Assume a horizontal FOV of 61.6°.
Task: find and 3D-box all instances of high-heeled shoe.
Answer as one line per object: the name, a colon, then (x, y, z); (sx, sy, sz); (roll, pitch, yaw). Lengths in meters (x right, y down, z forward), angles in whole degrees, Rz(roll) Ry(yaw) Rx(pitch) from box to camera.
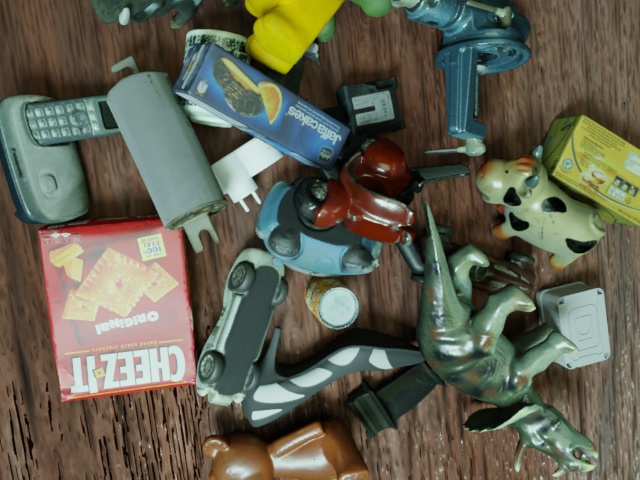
high-heeled shoe: (0.020, 0.195, 0.730); (0.249, 0.086, 0.145); (9, 97, -8)

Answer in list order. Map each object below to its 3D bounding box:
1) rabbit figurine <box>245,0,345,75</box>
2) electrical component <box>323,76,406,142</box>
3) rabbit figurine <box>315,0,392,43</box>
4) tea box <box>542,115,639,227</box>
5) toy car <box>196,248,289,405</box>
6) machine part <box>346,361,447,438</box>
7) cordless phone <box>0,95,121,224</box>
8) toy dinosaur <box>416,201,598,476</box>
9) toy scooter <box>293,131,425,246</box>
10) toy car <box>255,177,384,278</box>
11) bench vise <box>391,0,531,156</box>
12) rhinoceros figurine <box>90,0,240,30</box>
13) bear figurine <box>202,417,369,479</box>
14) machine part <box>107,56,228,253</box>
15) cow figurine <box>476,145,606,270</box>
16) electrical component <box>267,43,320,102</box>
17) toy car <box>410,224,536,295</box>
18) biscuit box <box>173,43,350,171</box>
rabbit figurine: (-0.058, -0.285, 0.566); (0.173, 0.122, 0.162); (34, 99, -10)
electrical component: (0.047, -0.169, 0.711); (0.119, 0.048, 0.074); (-10, 97, -12)
rabbit figurine: (0.004, -0.331, 0.669); (0.170, 0.121, 0.159); (0, 104, 7)
tea box: (0.402, -0.097, 0.778); (0.169, 0.068, 0.098); (28, 90, -12)
toy car: (-0.099, 0.110, 0.687); (0.073, 0.056, 0.201); (26, 77, -38)
machine part: (0.111, 0.219, 0.771); (0.139, 0.039, 0.084); (-31, 96, -5)
cordless phone: (-0.281, -0.104, 0.644); (0.184, 0.089, 0.146); (-17, 99, -28)
toy dinosaur: (0.208, 0.143, 0.716); (0.404, 0.131, 0.192); (43, 95, -12)
toy scooter: (0.067, -0.053, 0.624); (0.135, 0.075, 0.184); (30, 45, 17)
toy car: (-0.001, -0.002, 0.689); (0.162, 0.102, 0.109); (18, 57, -2)
bench vise: (0.182, -0.229, 0.674); (0.223, 0.129, 0.240); (1, 90, -46)
rhinoceros figurine: (-0.169, -0.296, 0.622); (0.190, 0.112, 0.073); (-26, 103, -16)
bear figurine: (-0.048, 0.302, 0.703); (0.196, 0.132, 0.120); (-7, 125, -17)
machine part: (-0.174, -0.101, 0.615); (0.079, 0.079, 0.243); (-24, 84, -8)
cow figurine: (0.296, -0.046, 0.726); (0.195, 0.127, 0.085); (29, 57, -9)
electrical component: (-0.033, -0.211, 0.683); (0.045, 0.078, 0.102); (14, 87, 12)
toy car: (0.223, 0.042, 0.767); (0.202, 0.053, 0.089); (18, 89, -11)
biscuit box: (-0.061, -0.149, 0.622); (0.202, 0.059, 0.062); (24, 92, -36)
